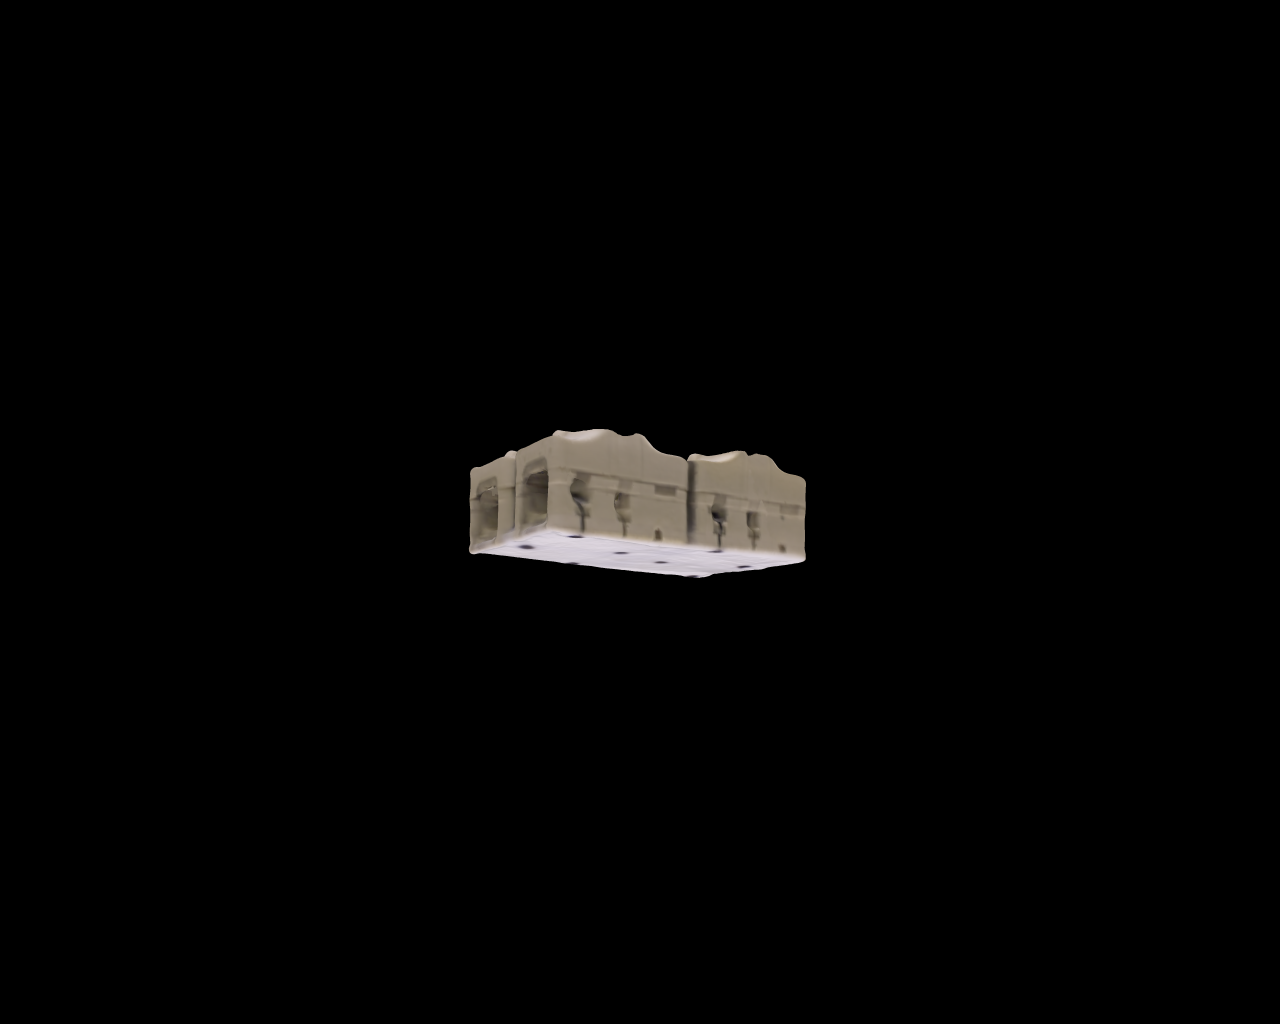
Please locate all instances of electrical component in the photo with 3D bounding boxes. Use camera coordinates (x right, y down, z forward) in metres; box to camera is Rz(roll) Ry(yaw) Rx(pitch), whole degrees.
[{"bbox_3d":[0.001,-0.003,0.650,0.186,0.060,0.105,8,-14,-35],"label":"electrical component"}]
